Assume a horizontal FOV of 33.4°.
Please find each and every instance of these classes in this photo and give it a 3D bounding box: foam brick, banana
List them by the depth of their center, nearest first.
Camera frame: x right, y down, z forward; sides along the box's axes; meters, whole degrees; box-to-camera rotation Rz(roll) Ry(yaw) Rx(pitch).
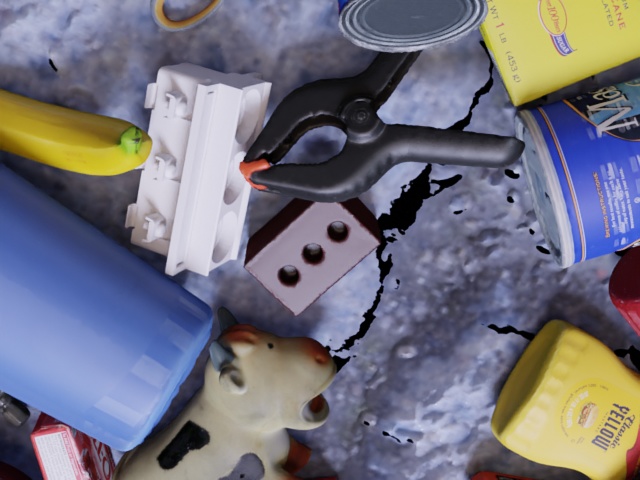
[{"bbox_3d":[-0.176,-0.074,0.667,0.198,0.037,0.069,14,155,24],"label":"banana"},{"bbox_3d":[-0.005,0.001,0.708,0.078,0.051,0.053,-43,104,13],"label":"foam brick"}]

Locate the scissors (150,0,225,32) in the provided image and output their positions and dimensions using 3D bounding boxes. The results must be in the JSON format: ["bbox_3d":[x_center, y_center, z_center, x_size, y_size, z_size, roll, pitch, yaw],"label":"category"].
[{"bbox_3d":[-0.056,-0.222,0.649,0.096,0.016,0.202,32,106,-10],"label":"scissors"}]

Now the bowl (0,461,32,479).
[{"bbox_3d":[-0.245,0.213,0.771,0.162,0.055,0.162,5,112,13],"label":"bowl"}]

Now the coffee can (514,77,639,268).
[{"bbox_3d":[0.203,-0.050,0.662,0.140,0.103,0.103,-16,108,5],"label":"coffee can"}]

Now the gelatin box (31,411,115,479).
[{"bbox_3d":[-0.170,0.153,0.750,0.030,0.073,0.089,-11,108,3],"label":"gelatin box"}]

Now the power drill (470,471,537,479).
[{"bbox_3d":[0.158,0.273,0.777,0.184,0.057,0.188,11,94,-5],"label":"power drill"}]

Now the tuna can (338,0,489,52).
[{"bbox_3d":[0.052,-0.141,0.612,0.086,0.086,0.034,-4,75,1],"label":"tuna can"}]

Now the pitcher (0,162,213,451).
[{"bbox_3d":[-0.197,0.033,0.675,0.242,0.149,0.145,32,96,-6],"label":"pitcher"}]

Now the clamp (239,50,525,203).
[{"bbox_3d":[0.037,-0.065,0.658,0.171,0.039,0.120,-33,68,2],"label":"clamp"}]

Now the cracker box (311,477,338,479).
[{"bbox_3d":[-0.004,0.304,0.755,0.072,0.164,0.214,-8,109,5],"label":"cracker box"}]

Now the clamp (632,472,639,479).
[{"bbox_3d":[0.232,0.242,0.724,0.164,0.036,0.210,19,100,-2],"label":"clamp"}]

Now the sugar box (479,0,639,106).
[{"bbox_3d":[0.184,-0.159,0.654,0.176,0.048,0.093,-22,106,9],"label":"sugar box"}]

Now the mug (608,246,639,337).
[{"bbox_3d":[0.250,0.038,0.687,0.081,0.117,0.093,47,59,-17],"label":"mug"}]

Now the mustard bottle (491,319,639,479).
[{"bbox_3d":[0.223,0.139,0.751,0.191,0.058,0.096,28,92,-10],"label":"mustard bottle"}]
